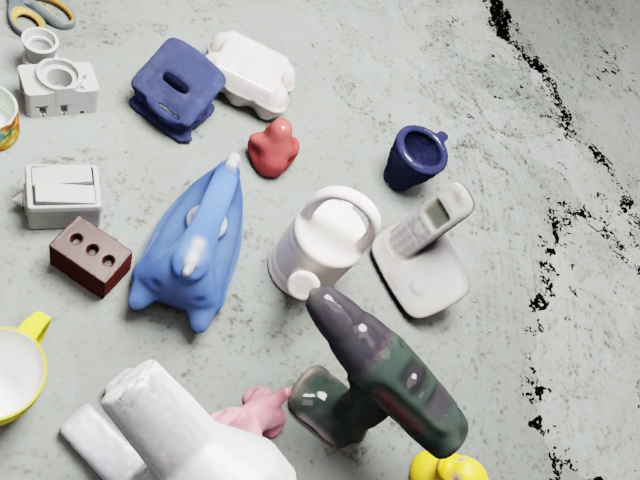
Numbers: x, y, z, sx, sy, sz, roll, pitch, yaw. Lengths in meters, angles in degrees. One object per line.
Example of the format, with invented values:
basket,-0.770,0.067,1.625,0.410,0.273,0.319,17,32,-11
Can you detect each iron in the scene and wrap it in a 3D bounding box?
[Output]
iron,-0.138,-0.027,0.707,0.119,0.141,0.258,22,56,-13

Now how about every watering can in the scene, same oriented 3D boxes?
watering can,0.009,0.004,0.728,0.101,0.193,0.173,14,59,-18

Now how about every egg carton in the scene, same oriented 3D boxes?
egg carton,-0.112,-0.255,0.888,0.150,0.069,0.107,22,56,-13

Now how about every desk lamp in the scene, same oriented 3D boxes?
desk lamp,-0.141,0.202,0.538,0.203,0.213,0.118,44,54,2

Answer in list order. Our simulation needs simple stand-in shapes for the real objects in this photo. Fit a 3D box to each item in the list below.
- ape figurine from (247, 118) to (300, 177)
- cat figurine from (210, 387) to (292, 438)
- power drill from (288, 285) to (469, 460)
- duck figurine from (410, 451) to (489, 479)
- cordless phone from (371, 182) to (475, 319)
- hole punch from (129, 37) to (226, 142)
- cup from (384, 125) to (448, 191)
ape figurine,-0.064,-0.142,0.835,0.078,0.092,0.076,20,57,-14
cat figurine,-0.081,0.204,0.624,0.128,0.117,0.067,-32,80,-34
power drill,0.044,0.164,0.649,0.229,0.208,0.076,39,54,-1
duck figurine,0.175,0.299,0.712,0.104,0.086,0.077,32,55,-6
cordless phone,0.165,0.015,0.801,0.094,0.184,0.147,-22,74,-32
hole punch,-0.200,-0.212,0.810,0.109,0.091,0.101,37,54,-3
cup,0.152,-0.130,0.929,0.118,0.094,0.091,-37,83,-35
